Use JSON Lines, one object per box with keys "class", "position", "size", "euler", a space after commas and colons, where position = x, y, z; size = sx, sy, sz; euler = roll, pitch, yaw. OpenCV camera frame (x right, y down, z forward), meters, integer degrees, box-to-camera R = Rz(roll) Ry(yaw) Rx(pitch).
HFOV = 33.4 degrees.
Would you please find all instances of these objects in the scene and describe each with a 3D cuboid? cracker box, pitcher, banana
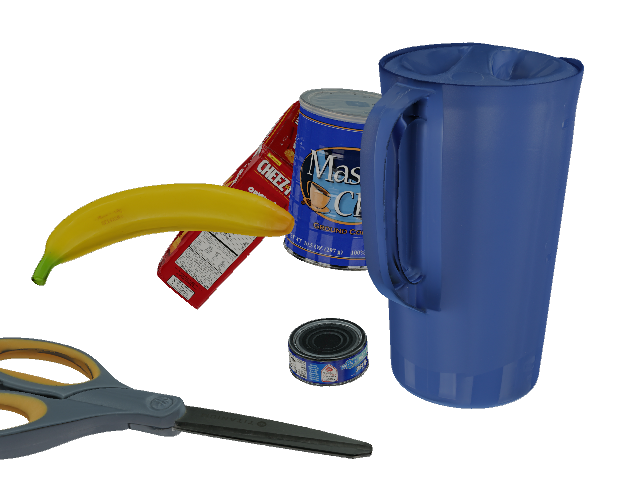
{"class": "cracker box", "position": [-0.084, -0.044, 1.216], "size": [0.072, 0.214, 0.164], "euler": [39, 27, -9]}
{"class": "pitcher", "position": [0.097, -0.008, 0.734], "size": [0.149, 0.243, 0.145], "euler": [-1, 21, -1]}
{"class": "banana", "position": [-0.122, -0.012, 0.810], "size": [0.197, 0.069, 0.037], "euler": [-13, -28, -8]}

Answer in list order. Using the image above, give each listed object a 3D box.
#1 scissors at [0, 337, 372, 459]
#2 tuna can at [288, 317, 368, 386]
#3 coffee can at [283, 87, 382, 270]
{"class": "scissors", "position": [-0.087, 0.084, 0.470], "size": [0.202, 0.016, 0.096], "euler": [15, 27, 26]}
{"class": "tuna can", "position": [0.008, 0.117, 1.134], "size": [0.086, 0.034, 0.086], "euler": [-3, 27, 1]}
{"class": "coffee can", "position": [0.025, -0.057, 0.959], "size": [0.103, 0.140, 0.103], "euler": [6, 20, -2]}
